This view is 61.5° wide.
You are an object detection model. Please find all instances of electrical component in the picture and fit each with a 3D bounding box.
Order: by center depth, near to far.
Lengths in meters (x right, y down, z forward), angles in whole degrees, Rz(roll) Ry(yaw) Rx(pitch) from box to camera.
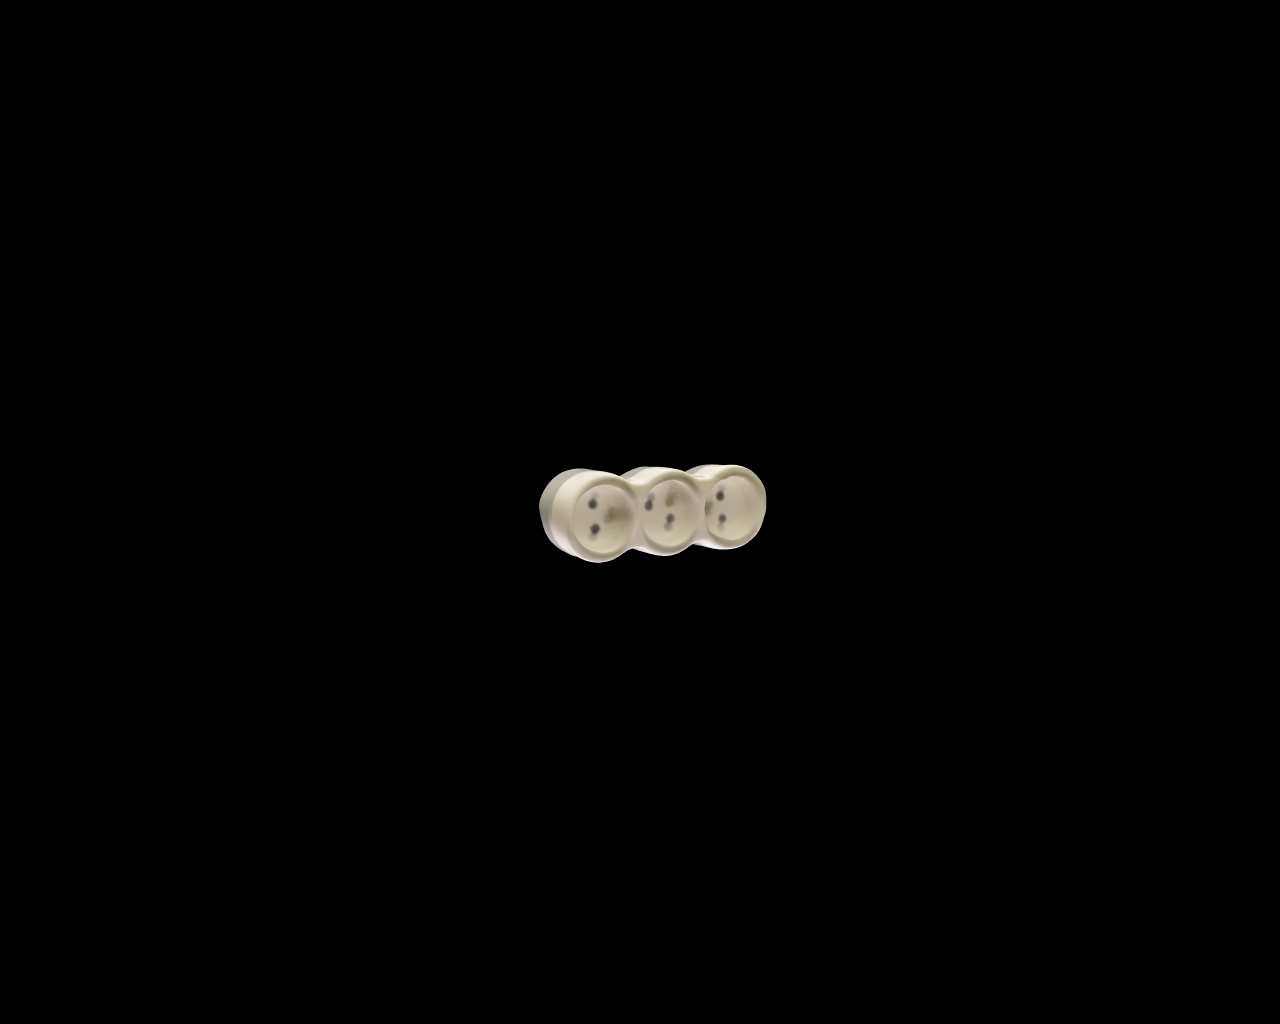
[{"bbox_3d":[0.001,-0.003,0.650,0.138,0.052,0.074,-4,8,-29],"label":"electrical component"}]
